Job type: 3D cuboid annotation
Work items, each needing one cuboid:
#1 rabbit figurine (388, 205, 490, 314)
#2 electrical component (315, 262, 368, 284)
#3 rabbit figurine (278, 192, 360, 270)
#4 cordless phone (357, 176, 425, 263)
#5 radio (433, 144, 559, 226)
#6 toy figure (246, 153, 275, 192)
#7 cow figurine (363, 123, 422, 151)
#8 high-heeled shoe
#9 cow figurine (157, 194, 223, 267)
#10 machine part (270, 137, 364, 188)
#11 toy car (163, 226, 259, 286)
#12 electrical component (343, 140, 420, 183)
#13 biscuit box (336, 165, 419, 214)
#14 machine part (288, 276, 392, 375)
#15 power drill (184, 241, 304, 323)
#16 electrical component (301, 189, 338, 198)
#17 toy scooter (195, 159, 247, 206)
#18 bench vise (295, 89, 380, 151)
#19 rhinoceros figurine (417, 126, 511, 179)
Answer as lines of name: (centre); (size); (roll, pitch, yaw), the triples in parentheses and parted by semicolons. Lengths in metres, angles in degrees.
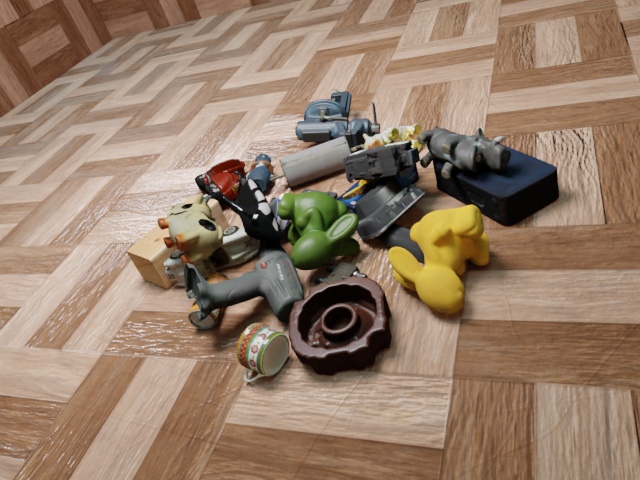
rabbit figurine: (0.196, 0.038, 0.886); (0.163, 0.121, 0.173); (1, 60, 16)
electrical component: (0.040, 0.070, 0.990); (0.094, 0.021, 0.063); (14, 48, 37)
rabbit figurine: (-0.002, -0.003, 1.041); (0.159, 0.121, 0.170); (-2, 41, 6)
cordless phone: (0.173, -0.036, 1.034); (0.184, 0.088, 0.146); (31, 58, 34)
radio: (0.336, -0.122, 1.057); (0.131, 0.073, 0.230); (-31, 36, -13)
toy figure: (-0.151, -0.172, 1.364); (0.058, 0.064, 0.154); (-50, 20, 26)
cow figurine: (0.153, -0.229, 1.255); (0.167, 0.068, 0.098); (-18, 19, -35)
high-heeled shoe: (-0.118, -0.054, 1.124); (0.086, 0.145, 0.249); (-56, -4, 12)
cow figurine: (-0.250, -0.028, 1.065); (0.127, 0.085, 0.195); (-21, 30, -25)
machine part: (-0.007, -0.188, 1.301); (0.243, 0.079, 0.079); (-20, 36, 1)
toy car: (-0.225, 0.034, 1.119); (0.202, 0.073, 0.056); (-24, 35, -5)
electrical component: (0.128, -0.159, 1.077); (0.134, 0.058, 0.115); (-7, 15, 29)
biscuit box: (0.126, -0.110, 1.149); (0.203, 0.059, 0.063); (-40, 39, -26)
machine part: (0.034, 0.138, 0.878); (0.179, 0.056, 0.179); (-13, 38, 11)
power drill: (-0.141, 0.072, 0.995); (0.207, 0.085, 0.232); (-3, 35, -28)
electrical component: (-0.008, -0.082, 1.190); (0.075, 0.047, 0.119); (18, 52, 40)
toy scooter: (-0.238, -0.155, 1.373); (0.135, 0.075, 0.184); (-29, 32, -14)
bench vise: (0.053, -0.327, 1.416); (0.224, 0.128, 0.241); (-8, 45, 18)
rhinoceros figurine: (0.274, -0.170, 1.034); (0.112, 0.073, 0.191); (-26, 32, -24)
